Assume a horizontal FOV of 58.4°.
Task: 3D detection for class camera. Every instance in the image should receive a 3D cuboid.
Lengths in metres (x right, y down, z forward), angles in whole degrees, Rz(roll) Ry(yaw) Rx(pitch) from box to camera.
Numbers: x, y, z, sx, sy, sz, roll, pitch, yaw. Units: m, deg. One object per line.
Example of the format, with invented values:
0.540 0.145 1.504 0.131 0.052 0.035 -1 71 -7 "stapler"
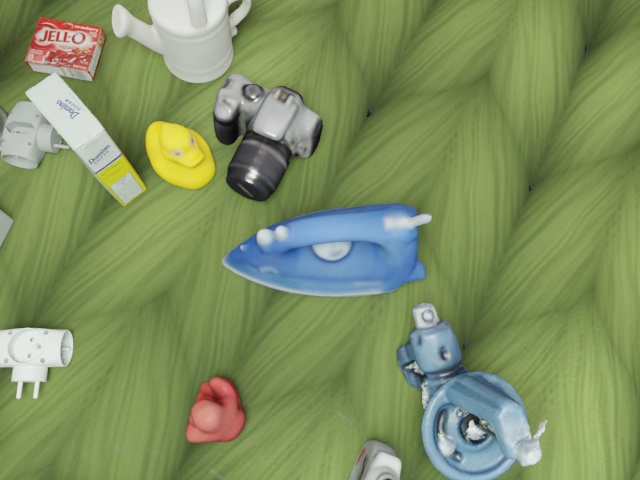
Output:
-0.083 -0.132 0.746 0.143 0.101 0.137 24 73 3 "camera"

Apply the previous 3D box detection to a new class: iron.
0.006 0.002 0.691 0.258 0.141 0.118 -5 74 -6 "iron"

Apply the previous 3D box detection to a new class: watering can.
-0.175 -0.293 0.738 0.173 0.194 0.101 -43 81 -15 "watering can"

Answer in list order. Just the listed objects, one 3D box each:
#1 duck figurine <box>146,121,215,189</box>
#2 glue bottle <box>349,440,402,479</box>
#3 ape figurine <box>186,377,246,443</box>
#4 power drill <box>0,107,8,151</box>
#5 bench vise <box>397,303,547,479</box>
-0.186 -0.122 0.742 0.104 0.086 0.077 43 75 8 "duck figurine"
0.061 0.254 0.603 0.037 0.173 0.078 20 73 2 "glue bottle"
-0.122 0.197 0.648 0.078 0.092 0.076 -43 81 -15 "ape figurine"
-0.451 -0.170 0.671 0.230 0.208 0.075 -32 78 -13 "power drill"
0.146 0.171 0.611 0.121 0.219 0.207 -37 79 -14 "bench vise"
